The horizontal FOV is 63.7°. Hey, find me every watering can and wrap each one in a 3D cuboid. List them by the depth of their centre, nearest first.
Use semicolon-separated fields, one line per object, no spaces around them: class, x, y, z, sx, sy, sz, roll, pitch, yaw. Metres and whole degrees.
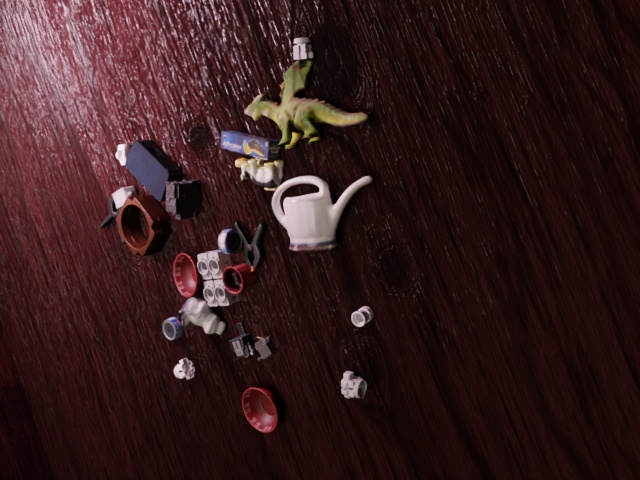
watering can;0.004;-0.073;1.458;0.347;0.105;0.223;-2;100;35

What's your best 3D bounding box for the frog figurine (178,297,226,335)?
frog figurine;-0.410;0.270;1.839;0.159;0.126;0.134;8;134;2

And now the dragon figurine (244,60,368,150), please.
dragon figurine;-0.050;-0.387;1.439;0.408;0.122;0.243;-11;86;35
